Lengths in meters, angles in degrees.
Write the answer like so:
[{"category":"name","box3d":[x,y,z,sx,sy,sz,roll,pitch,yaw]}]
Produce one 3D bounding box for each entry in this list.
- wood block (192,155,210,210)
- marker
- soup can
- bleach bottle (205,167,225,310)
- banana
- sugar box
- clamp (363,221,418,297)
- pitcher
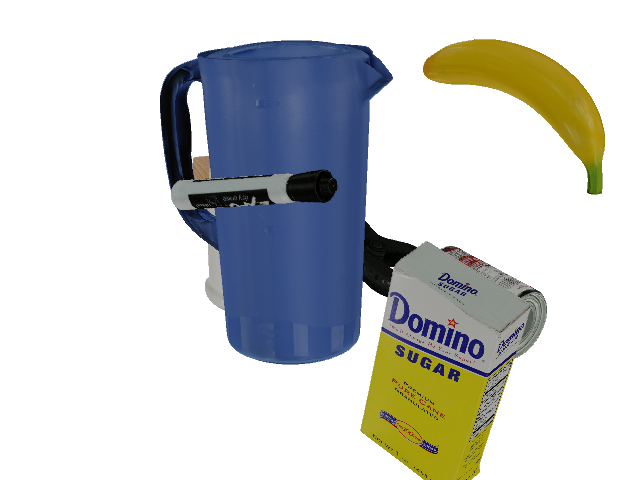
[{"category":"wood block","box3d":[-0.091,-0.035,1.363,0.090,0.090,0.206,-8,27,-22]},{"category":"marker","box3d":[-0.040,-0.029,0.632,0.121,0.020,0.020,-1,-1,39]},{"category":"soup can","box3d":[0.144,0.055,0.960,0.068,0.068,0.102,0,22,-43]},{"category":"bleach bottle","box3d":[-0.069,-0.060,1.038,0.102,0.251,0.068,-16,29,-26]},{"category":"banana","box3d":[0.151,-0.114,0.815,0.037,0.070,0.198,2,32,-43]},{"category":"sugar box","box3d":[0.085,0.097,0.774,0.093,0.176,0.048,33,47,28]},{"category":"clamp","box3d":[0.053,0.022,1.239,0.210,0.036,0.164,31,38,22]},{"category":"pitcher","box3d":[-0.034,-0.033,0.836,0.144,0.243,0.149,-8,17,-25]}]
